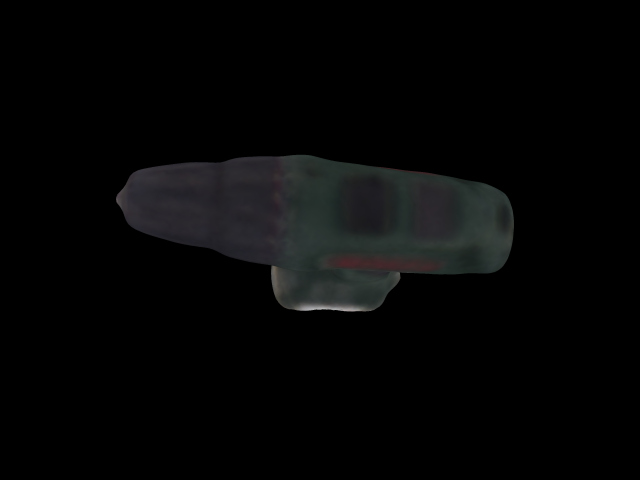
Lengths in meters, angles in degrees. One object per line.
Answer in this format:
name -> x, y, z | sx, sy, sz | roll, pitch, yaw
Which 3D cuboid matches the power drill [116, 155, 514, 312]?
power drill -> 0.004, 0.001, 0.400 | 0.229, 0.208, 0.075 | 0, 77, 0
